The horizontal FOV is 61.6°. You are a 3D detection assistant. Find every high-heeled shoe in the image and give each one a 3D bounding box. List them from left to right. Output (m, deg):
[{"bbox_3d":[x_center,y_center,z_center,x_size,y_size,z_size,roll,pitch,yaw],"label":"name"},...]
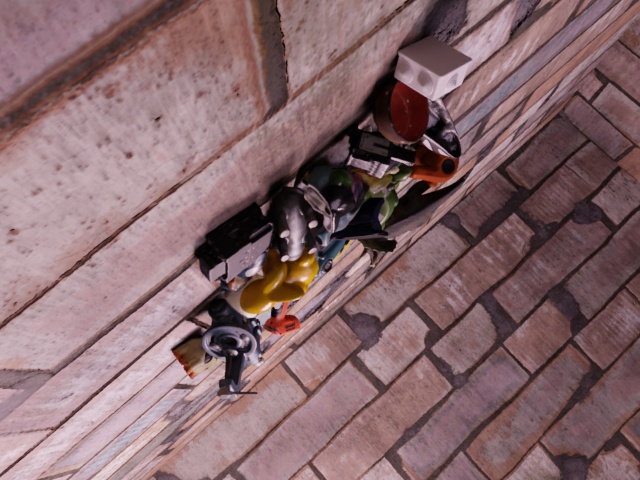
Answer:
[{"bbox_3d":[0.221,-0.230,1.027,0.086,0.145,0.248,-45,169,5],"label":"high-heeled shoe"}]

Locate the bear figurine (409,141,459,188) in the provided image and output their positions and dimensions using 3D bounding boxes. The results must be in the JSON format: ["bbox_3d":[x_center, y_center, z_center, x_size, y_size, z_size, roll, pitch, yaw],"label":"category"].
[{"bbox_3d":[0.255,-0.203,1.331,0.120,0.132,0.196,-70,-157,10],"label":"bear figurine"}]

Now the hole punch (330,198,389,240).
[{"bbox_3d":[0.079,-0.044,1.151,0.142,0.092,0.115,-2,-178,25],"label":"hole punch"}]

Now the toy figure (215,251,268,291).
[{"bbox_3d":[-0.154,0.056,1.048,0.064,0.058,0.154,14,135,-28],"label":"toy figure"}]

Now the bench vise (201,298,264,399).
[{"bbox_3d":[-0.190,0.256,1.190,0.129,0.241,0.223,-7,130,4],"label":"bench vise"}]

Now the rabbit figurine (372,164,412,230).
[{"bbox_3d":[0.139,-0.130,1.267,0.170,0.121,0.159,-56,174,-49],"label":"rabbit figurine"}]

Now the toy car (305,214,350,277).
[{"bbox_3d":[-0.002,-0.004,1.212,0.161,0.109,0.102,-47,149,-24],"label":"toy car"}]

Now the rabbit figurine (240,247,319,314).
[{"bbox_3d":[-0.083,0.090,1.092,0.173,0.121,0.162,-38,-166,-21],"label":"rabbit figurine"}]

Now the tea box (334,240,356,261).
[{"bbox_3d":[0.064,-0.022,1.420,0.169,0.068,0.098,-47,167,16],"label":"tea box"}]

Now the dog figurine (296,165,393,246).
[{"bbox_3d":[0.053,-0.105,1.039,0.219,0.108,0.191,-41,165,-29],"label":"dog figurine"}]

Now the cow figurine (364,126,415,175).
[{"bbox_3d":[0.140,-0.174,1.071,0.167,0.098,0.068,-17,153,-52],"label":"cow figurine"}]

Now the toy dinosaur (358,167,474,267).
[{"bbox_3d":[0.227,-0.064,1.448,0.405,0.131,0.192,-39,-165,49],"label":"toy dinosaur"}]

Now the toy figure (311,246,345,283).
[{"bbox_3d":[0.000,0.033,1.308,0.180,0.082,0.089,-58,150,-34],"label":"toy figure"}]

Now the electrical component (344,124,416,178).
[{"bbox_3d":[0.107,-0.154,0.959,0.047,0.119,0.075,119,-18,-63],"label":"electrical component"}]

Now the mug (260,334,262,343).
[{"bbox_3d":[-0.203,0.234,1.365,0.081,0.107,0.109,-48,169,18],"label":"mug"}]

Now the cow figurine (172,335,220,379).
[{"bbox_3d":[-0.286,0.281,1.336,0.127,0.085,0.194,-33,164,-16],"label":"cow figurine"}]

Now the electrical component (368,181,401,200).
[{"bbox_3d":[0.125,-0.140,1.158,0.078,0.102,0.045,-29,146,26],"label":"electrical component"}]

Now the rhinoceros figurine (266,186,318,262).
[{"bbox_3d":[-0.058,-0.022,0.968,0.073,0.112,0.190,-22,156,-15],"label":"rhinoceros figurine"}]

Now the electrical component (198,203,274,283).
[{"bbox_3d":[-0.146,0.013,0.920,0.134,0.058,0.114,-38,165,-21],"label":"electrical component"}]
